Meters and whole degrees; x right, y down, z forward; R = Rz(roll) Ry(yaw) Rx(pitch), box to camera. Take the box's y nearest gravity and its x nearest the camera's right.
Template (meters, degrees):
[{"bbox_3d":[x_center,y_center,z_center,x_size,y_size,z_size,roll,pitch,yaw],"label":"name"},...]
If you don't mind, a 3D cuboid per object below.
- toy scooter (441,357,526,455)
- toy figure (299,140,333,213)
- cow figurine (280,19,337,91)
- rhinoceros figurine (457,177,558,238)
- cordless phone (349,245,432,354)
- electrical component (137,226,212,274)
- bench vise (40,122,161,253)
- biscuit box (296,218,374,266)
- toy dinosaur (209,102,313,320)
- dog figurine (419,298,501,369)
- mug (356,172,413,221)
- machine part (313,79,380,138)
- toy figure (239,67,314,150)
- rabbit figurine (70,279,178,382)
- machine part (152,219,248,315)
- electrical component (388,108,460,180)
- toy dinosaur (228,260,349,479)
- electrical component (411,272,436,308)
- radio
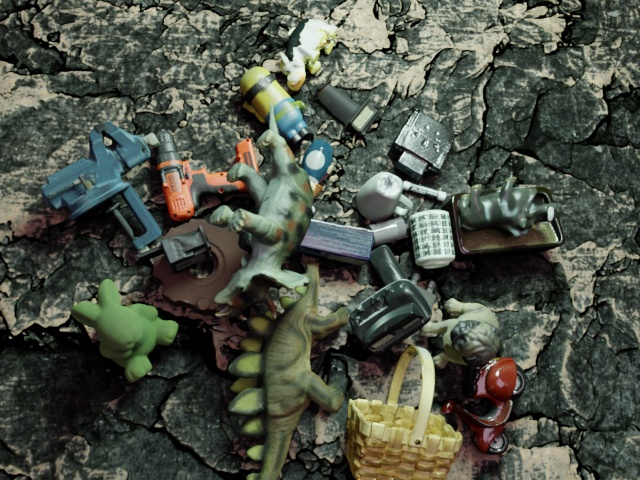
[{"bbox_3d":[0.300,0.295,1.001,0.135,0.075,0.184,21,77,-5],"label":"toy scooter"},{"bbox_3d":[-0.020,-0.124,1.071,0.064,0.057,0.154,9,71,33],"label":"toy figure"},{"bbox_3d":[-0.042,-0.396,1.133,0.098,0.068,0.167,30,69,5],"label":"cow figurine"},{"bbox_3d":[0.362,-0.058,1.032,0.190,0.073,0.112,-5,73,-9],"label":"rhinoceros figurine"},{"bbox_3d":[0.111,0.107,1.022,0.146,0.088,0.184,-37,54,16],"label":"cordless phone"},{"bbox_3d":[-0.248,0.024,0.923,0.119,0.075,0.048,-23,76,-19],"label":"electrical component"},{"bbox_3d":[-0.360,-0.082,0.973,0.224,0.129,0.240,-37,104,-26],"label":"bench vise"},{"bbox_3d":[-0.002,-0.003,1.037,0.203,0.059,0.063,13,75,-6],"label":"biscuit box"},{"bbox_3d":[-0.073,-0.053,0.947,0.192,0.131,0.405,40,55,-33],"label":"toy dinosaur"},{"bbox_3d":[0.291,0.167,0.965,0.172,0.190,0.121,-33,91,-19],"label":"dog figurine"},{"bbox_3d":[0.132,-0.083,1.057,0.109,0.107,0.081,30,74,2],"label":"mug"},{"bbox_3d":[0.054,-0.282,1.135,0.139,0.039,0.084,34,80,-1],"label":"machine part"},{"bbox_3d":[-0.086,-0.268,1.079,0.082,0.089,0.180,-36,81,-23],"label":"toy figure"},{"bbox_3d":[-0.320,0.139,0.885,0.159,0.170,0.121,45,72,3],"label":"rabbit figurine"},{"bbox_3d":[-0.218,0.048,0.989,0.179,0.056,0.179,3,73,-8],"label":"machine part"},{"bbox_3d":[0.213,-0.194,1.127,0.115,0.058,0.134,29,72,1],"label":"electrical component"},{"bbox_3d":[-0.059,0.247,0.941,0.199,0.105,0.471,7,64,0],"label":"toy dinosaur"},{"bbox_3d":[0.192,0.115,1.058,0.063,0.021,0.094,26,73,-2],"label":"electrical component"},{"bbox_3d":[0.370,-0.034,1.101,0.230,0.073,0.131,-5,76,-11],"label":"radio"}]
